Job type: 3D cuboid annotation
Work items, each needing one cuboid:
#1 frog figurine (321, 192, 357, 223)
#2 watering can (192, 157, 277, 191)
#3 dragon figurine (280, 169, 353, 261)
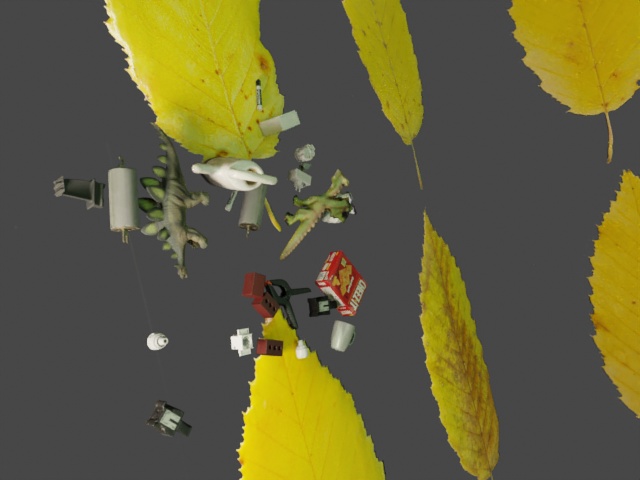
[{"bbox_3d":[0.056,-0.120,2.077,0.161,0.124,0.134,-34,146,-25],"label":"frog figurine"},{"bbox_3d":[-0.298,-0.215,1.622,0.347,0.225,0.104,5,96,-47],"label":"watering can"},{"bbox_3d":[0.006,-0.096,1.916,0.120,0.241,0.419,47,47,-37],"label":"dragon figurine"}]
